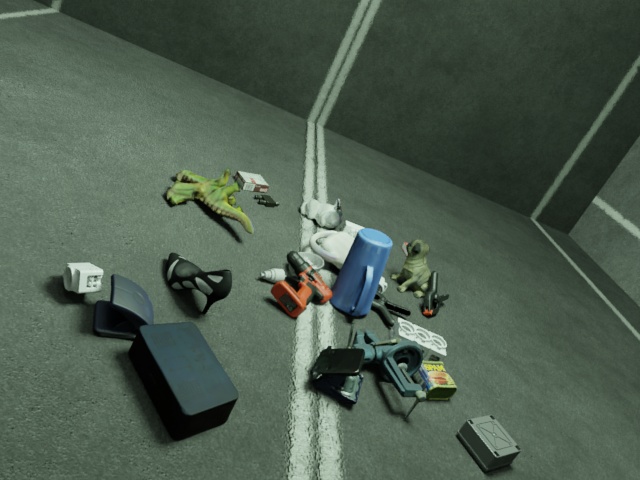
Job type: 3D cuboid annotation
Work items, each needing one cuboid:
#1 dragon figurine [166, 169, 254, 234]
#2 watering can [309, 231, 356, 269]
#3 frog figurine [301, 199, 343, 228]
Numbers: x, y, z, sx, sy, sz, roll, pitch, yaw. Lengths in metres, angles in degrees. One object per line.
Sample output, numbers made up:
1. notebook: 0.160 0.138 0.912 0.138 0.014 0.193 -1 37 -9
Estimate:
1. dragon figurine: -0.379 -0.133 1.696 0.243 0.119 0.418 -6 34 -23
2. watering can: 0.111 0.036 1.792 0.227 0.102 0.349 41 28 28
3. frog figurine: 0.006 -0.101 2.005 0.159 0.120 0.140 -10 35 6
